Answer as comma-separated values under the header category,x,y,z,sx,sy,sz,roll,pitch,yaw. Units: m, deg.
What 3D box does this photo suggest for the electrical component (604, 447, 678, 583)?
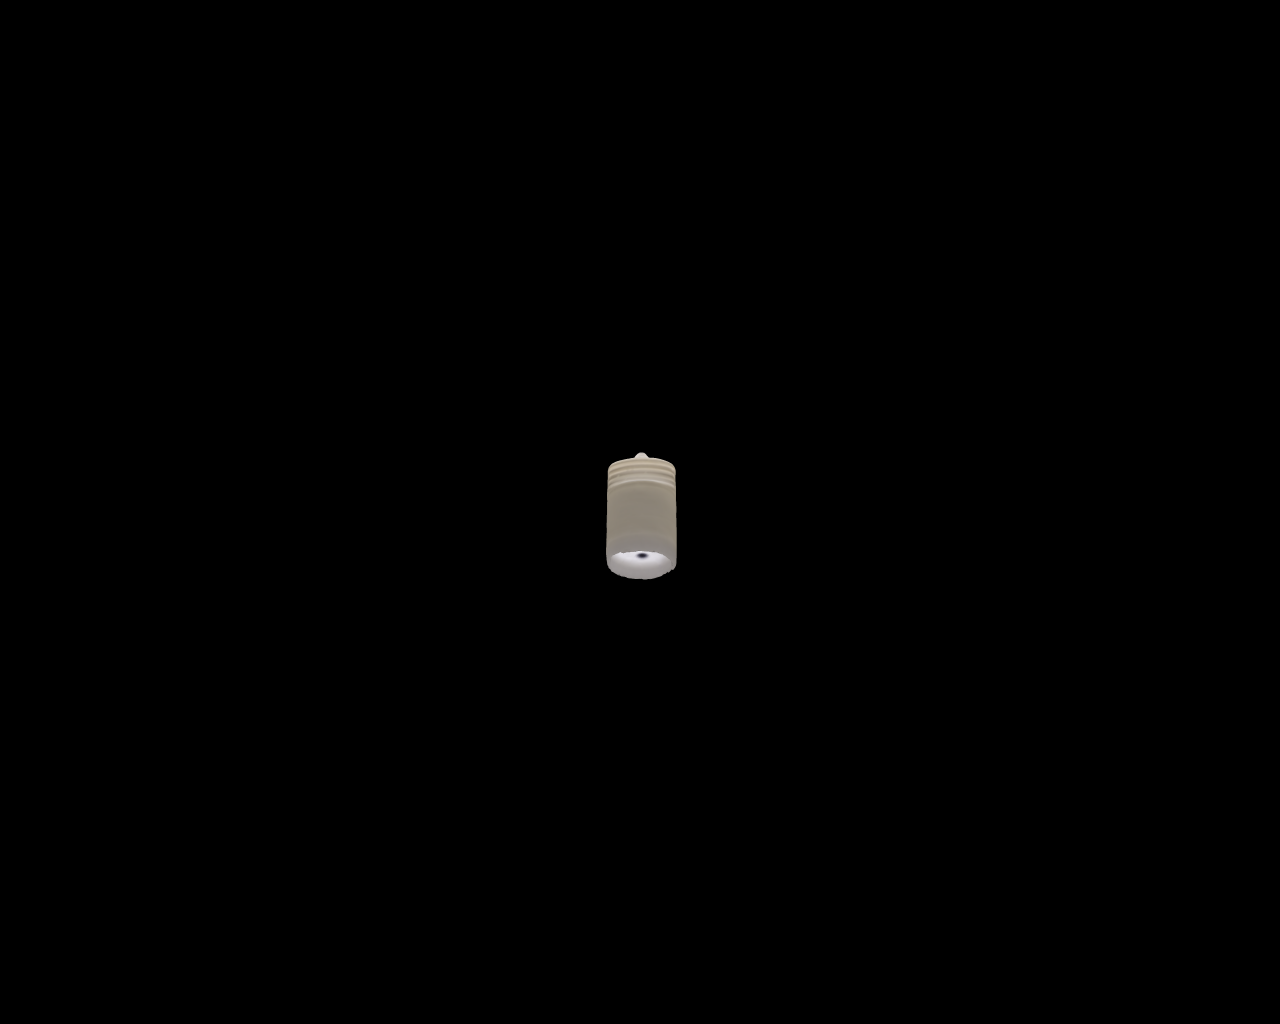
category,x,y,z,sx,sy,sz,roll,pitch,yaw
electrical component,0.001,-0.003,0.650,0.043,0.081,0.043,0,-28,0
